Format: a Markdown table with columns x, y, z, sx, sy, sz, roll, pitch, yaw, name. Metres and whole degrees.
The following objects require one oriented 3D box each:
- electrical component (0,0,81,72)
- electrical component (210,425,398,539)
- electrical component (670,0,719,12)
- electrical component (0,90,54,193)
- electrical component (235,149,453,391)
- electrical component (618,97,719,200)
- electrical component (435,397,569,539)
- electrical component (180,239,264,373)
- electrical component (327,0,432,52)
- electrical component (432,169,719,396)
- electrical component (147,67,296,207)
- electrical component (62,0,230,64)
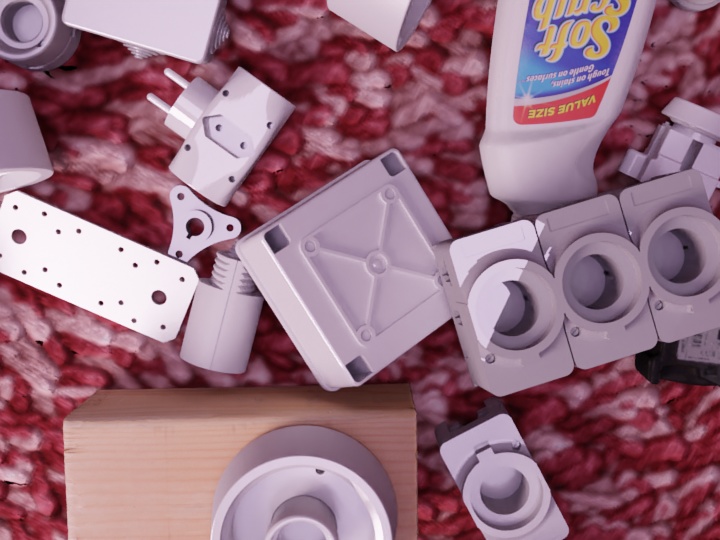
| x | y | z | sx | sy | sz | roll | pitch | yaw | name |
| --- | --- | --- | --- | --- | --- | --- | --- | --- | --- |
| -0.204 | -0.151 | 0.660 | 0.055 | 0.047 | 0.055 | 0 | 96 | 0 | electrical component |
| -0.032 | 0.146 | 0.596 | 0.108 | 0.060 | 0.108 | 0 | 95 | -1 | electrical component |
| 0.212 | -0.181 | 0.659 | 0.040 | 0.046 | 0.040 | 0 | 96 | 0 | electrical component |
| -0.243 | -0.078 | 0.640 | 0.108 | 0.108 | 0.060 | -12 | 90 | 1 | electrical component |
| 0.000 | 0.000 | 0.653 | 0.109 | 0.056 | 0.108 | -34 | 96 | -23 | electrical component |
| 0.204 | -0.074 | 0.672 | 0.066 | 0.048 | 0.055 | 23 | 103 | -3 | electrical component |
| 0.090 | 0.135 | 0.688 | 0.050 | 0.055 | 0.089 | -28 | 96 | 3 | electrical component |
| -0.083 | 0.020 | 0.681 | 0.043 | 0.043 | 0.081 | 15 | 96 | -2 | electrical component |
| 0.019 | -0.190 | 0.629 | 0.060 | 0.108 | 0.108 | 27 | 95 | 3 | electrical component |
| 0.129 | 0.006 | 0.617 | 0.150 | 0.062 | 0.089 | -17 | 92 | -6 | electrical component |
| -0.094 | -0.093 | 0.668 | 0.079 | 0.043 | 0.077 | 36 | 95 | -4 | electrical component |
| -0.123 | -0.178 | 0.656 | 0.100 | 0.048 | 0.099 | 16 | 96 | -2 | electrical component |
